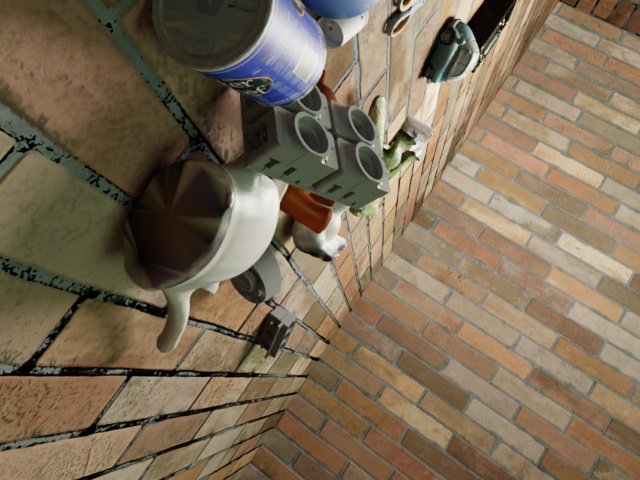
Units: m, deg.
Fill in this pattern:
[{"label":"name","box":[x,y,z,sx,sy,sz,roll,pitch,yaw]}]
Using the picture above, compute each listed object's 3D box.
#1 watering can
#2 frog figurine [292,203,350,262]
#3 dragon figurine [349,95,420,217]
[{"label":"watering can","box":[-0.145,0.020,0.618,0.345,0.105,0.224,-55,165,9]},{"label":"frog figurine","box":[0.003,-0.052,1.024,0.139,0.123,0.157,-20,113,-50]},{"label":"dragon figurine","box":[0.086,-0.140,1.106,0.243,0.123,0.406,-49,157,1]}]
